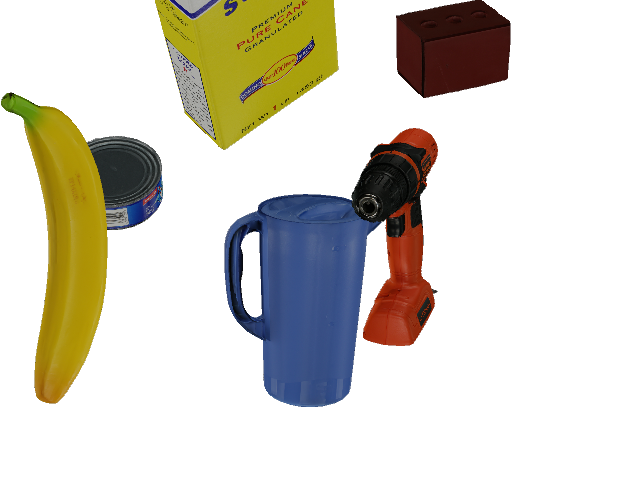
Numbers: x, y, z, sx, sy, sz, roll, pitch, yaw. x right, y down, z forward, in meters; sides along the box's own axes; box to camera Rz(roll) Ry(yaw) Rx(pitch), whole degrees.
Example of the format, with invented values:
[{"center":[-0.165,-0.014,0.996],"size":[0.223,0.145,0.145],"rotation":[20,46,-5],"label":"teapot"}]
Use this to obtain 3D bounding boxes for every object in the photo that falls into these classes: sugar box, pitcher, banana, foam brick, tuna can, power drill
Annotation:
[{"center":[-0.039,-0.134,0.565],"size":[0.093,0.048,0.176],"rotation":[-38,-24,-17],"label":"sugar box"},{"center":[-0.022,0.072,1.280],"size":[0.149,0.243,0.144],"rotation":[10,18,25],"label":"pitcher"},{"center":[-0.162,0.001,0.663],"size":[0.037,0.198,0.069],"rotation":[11,22,38],"label":"banana"},{"center":[0.106,-0.154,0.852],"size":[0.078,0.051,0.053],"rotation":[-14,36,-15],"label":"foam brick"},{"center":[-0.180,-0.050,0.931],"size":[0.086,0.086,0.034],"rotation":[0,-41,-3],"label":"tuna can"},{"center":[0.072,0.001,1.011],"size":[0.057,0.188,0.184],"rotation":[8,24,19],"label":"power drill"}]
